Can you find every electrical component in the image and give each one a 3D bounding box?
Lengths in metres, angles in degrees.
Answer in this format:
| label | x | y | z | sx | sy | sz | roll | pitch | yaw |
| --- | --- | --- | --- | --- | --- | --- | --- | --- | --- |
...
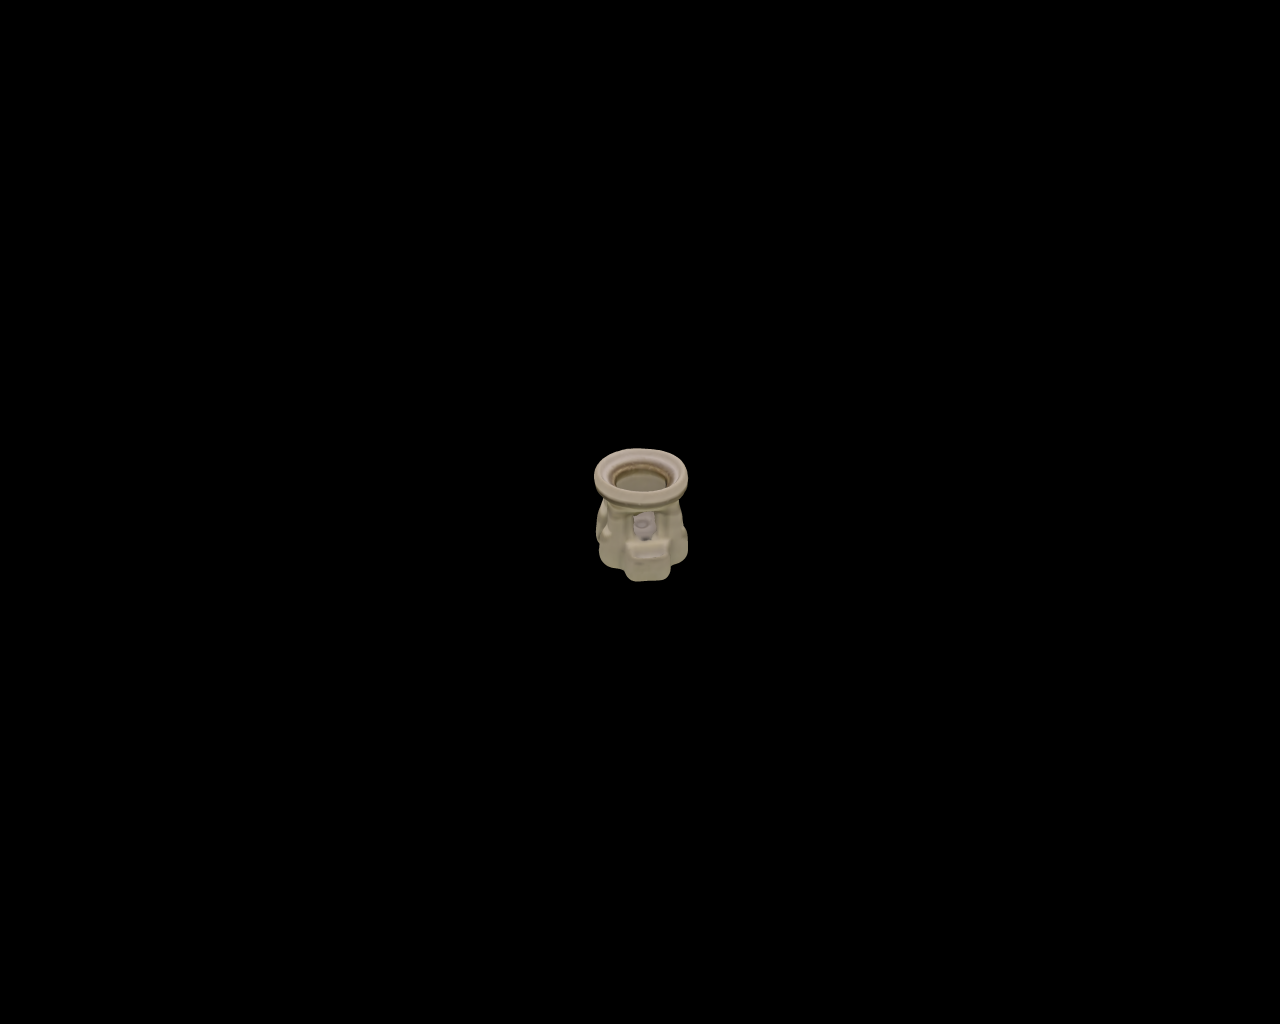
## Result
| label | x | y | z | sx | sy | sz | roll | pitch | yaw |
| --- | --- | --- | --- | --- | --- | --- | --- | --- | --- |
| electrical component | 0.001 | -0.003 | 0.650 | 0.058 | 0.056 | 0.078 | -3 | 34 | -5 |
